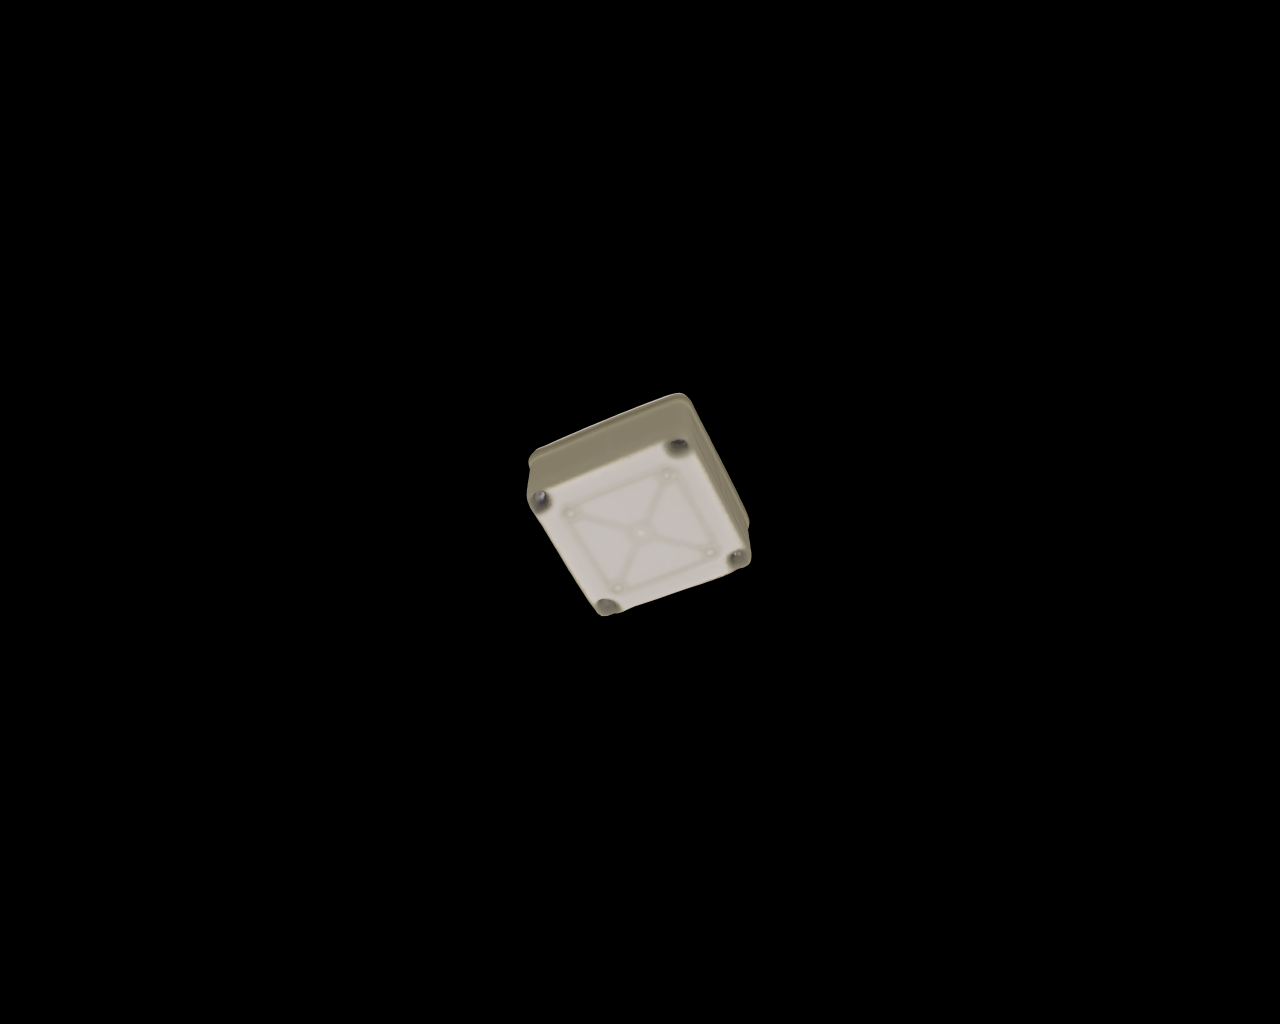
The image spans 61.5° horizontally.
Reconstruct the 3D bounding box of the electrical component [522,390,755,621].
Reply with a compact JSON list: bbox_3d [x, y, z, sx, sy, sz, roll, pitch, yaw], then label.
[{"bbox_3d":[0.001,-0.003,0.650,0.109,0.108,0.056,-21,32,14],"label":"electrical component"}]
